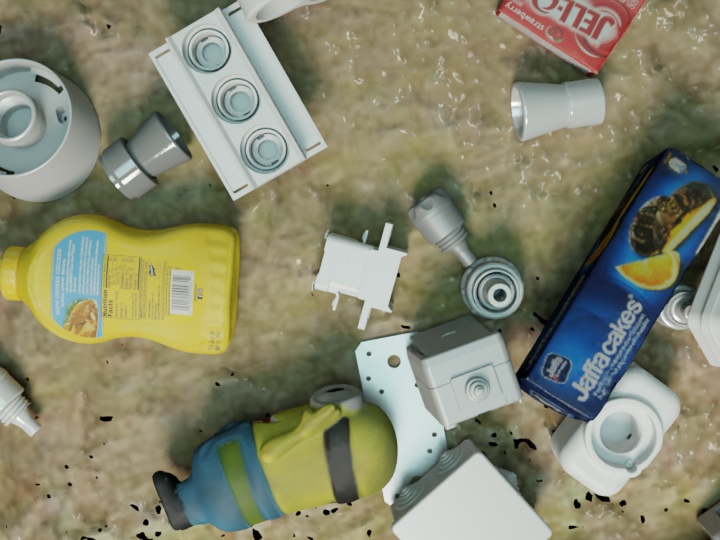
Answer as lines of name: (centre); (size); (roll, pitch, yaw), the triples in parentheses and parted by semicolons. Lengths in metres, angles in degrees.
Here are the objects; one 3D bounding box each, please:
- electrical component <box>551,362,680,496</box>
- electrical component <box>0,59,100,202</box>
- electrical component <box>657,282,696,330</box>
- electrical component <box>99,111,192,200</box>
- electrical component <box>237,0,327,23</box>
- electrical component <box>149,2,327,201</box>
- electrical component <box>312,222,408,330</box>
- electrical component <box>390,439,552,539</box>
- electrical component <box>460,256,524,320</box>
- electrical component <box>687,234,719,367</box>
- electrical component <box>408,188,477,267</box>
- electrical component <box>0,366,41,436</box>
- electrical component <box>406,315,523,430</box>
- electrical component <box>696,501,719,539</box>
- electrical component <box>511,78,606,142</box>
electrical component: (0.192, 0.118, 0.808); (0.054, 0.059, 0.095); (36, 95, -2)
electrical component: (-0.250, -0.106, 0.806); (0.099, 0.064, 0.099); (-1, 81, 5)
electrical component: (0.238, 0.028, 0.798); (0.035, 0.061, 0.035); (0, 95, 1)
electrical component: (-0.161, -0.085, 0.804); (0.055, 0.045, 0.045); (-36, 94, 4)
electrical component: (-0.035, -0.234, 0.767); (0.138, 0.052, 0.073); (-25, 89, -22)
electrical component: (-0.088, -0.123, 0.790); (0.079, 0.063, 0.121); (-30, 94, 3)
electrical component: (0.000, 0.000, 0.810); (0.064, 0.042, 0.081); (15, 94, 1)
electrical component: (0.082, 0.190, 0.818); (0.100, 0.048, 0.099); (-42, 99, 2)
electrical component: (0.101, 0.016, 0.799); (0.048, 0.062, 0.048); (0, 95, 1)
electrical component: (0.286, 0.014, 0.767); (0.057, 0.078, 0.113); (10, 64, 40)
electrical component: (0.066, -0.029, 0.810); (0.035, 0.035, 0.061); (-37, 96, 4)
electrical component: (-0.271, 0.103, 0.827); (0.035, 0.035, 0.061); (-45, 95, 4)
electrical component: (0.075, 0.072, 0.786); (0.062, 0.096, 0.061); (-20, 94, -5)
electrical component: (0.334, 0.259, 0.795); (0.060, 0.105, 0.186); (-37, 93, 4)
electrical component: (0.149, -0.121, 0.798); (0.065, 0.044, 0.044); (-8, 95, -3)
